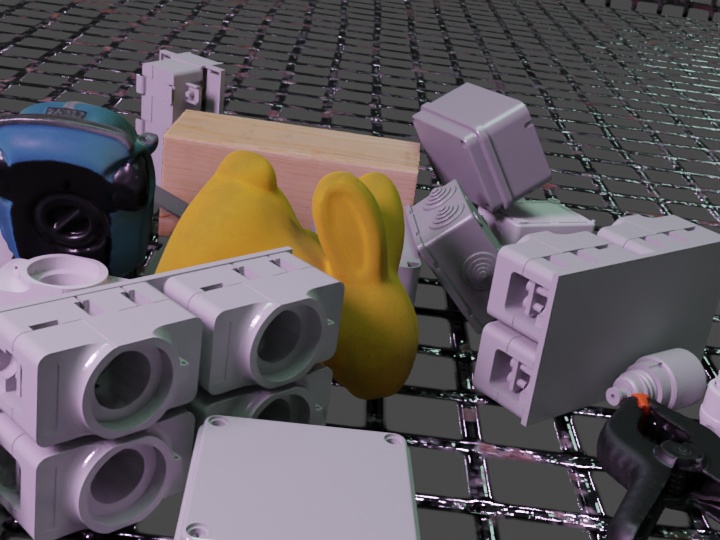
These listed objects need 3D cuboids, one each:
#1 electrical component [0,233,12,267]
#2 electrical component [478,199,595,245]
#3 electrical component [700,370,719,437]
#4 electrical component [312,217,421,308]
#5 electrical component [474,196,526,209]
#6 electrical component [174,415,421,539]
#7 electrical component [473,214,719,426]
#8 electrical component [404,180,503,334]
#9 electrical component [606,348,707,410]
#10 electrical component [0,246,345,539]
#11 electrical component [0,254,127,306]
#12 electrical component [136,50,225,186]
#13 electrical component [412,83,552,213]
[{"bbox_3d":[-0.261,-0.058,0.813,0.108,0.060,0.108,-3,38,2],"label":"electrical component"},{"bbox_3d":[0.150,-0.022,0.911,0.096,0.061,0.062,-2,23,-27],"label":"electrical component"},{"bbox_3d":[0.245,0.079,0.702,0.035,0.061,0.035,7,23,-3],"label":"electrical component"},{"bbox_3d":[0.000,0.000,0.811,0.078,0.057,0.113,6,23,-6],"label":"electrical component"},{"bbox_3d":[0.129,-0.053,0.962,0.043,0.081,0.043,-27,18,10],"label":"electrical component"},{"bbox_3d":[-0.030,0.123,0.510,0.109,0.056,0.108,7,23,-4],"label":"electrical component"},{"bbox_3d":[0.167,0.027,0.742,0.186,0.105,0.060,-10,29,-37],"label":"electrical component"},{"bbox_3d":[0.081,-0.013,0.819,0.048,0.099,0.099,-33,21,10],"label":"electrical component"},{"bbox_3d":[0.196,0.077,0.718,0.078,0.040,0.040,-9,28,-34],"label":"electrical component"},{"bbox_3d":[-0.096,0.061,0.570,0.186,0.105,0.060,-14,31,-42],"label":"electrical component"},{"bbox_3d":[-0.190,0.026,0.687,0.089,0.055,0.050,11,23,6],"label":"electrical component"},{"bbox_3d":[-0.165,-0.130,0.979,0.079,0.121,0.063,23,29,32],"label":"electrical component"},{"bbox_3d":[0.099,-0.102,0.891,0.057,0.078,0.113,-31,27,-10],"label":"electrical component"}]
